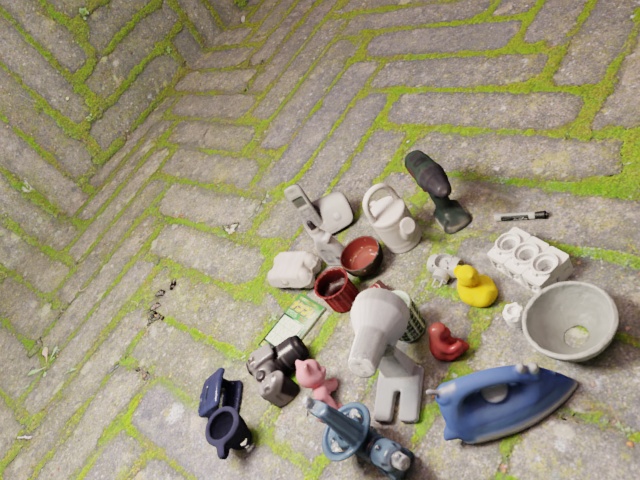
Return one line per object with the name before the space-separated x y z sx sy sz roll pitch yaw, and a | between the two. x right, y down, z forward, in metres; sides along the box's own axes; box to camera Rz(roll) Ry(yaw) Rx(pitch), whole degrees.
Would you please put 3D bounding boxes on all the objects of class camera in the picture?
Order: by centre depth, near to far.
camera | -0.095 0.294 1.357 0.137 0.101 0.142 -37 40 3

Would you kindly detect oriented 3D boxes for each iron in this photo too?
iron | 0.321 0.268 1.031 0.258 0.142 0.118 -25 42 17

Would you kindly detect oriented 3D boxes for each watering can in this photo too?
watering can | 0.175 -0.060 1.409 0.172 0.195 0.101 11 61 43

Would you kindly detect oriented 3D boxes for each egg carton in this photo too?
egg carton | -0.071 0.085 1.560 0.149 0.070 0.107 -4 51 35

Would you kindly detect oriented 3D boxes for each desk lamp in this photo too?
desk lamp | 0.130 0.232 1.155 0.117 0.214 0.203 -12 47 29

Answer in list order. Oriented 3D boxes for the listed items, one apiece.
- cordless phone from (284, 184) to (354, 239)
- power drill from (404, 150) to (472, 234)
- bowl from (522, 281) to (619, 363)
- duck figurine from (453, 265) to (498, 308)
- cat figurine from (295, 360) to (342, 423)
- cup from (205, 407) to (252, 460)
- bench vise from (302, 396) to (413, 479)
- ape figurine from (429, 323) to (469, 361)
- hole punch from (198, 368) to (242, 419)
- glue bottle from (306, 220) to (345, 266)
cordless phone | -0.003 -0.098 1.588 0.147 0.186 0.094 -28 41 13
power drill | 0.283 -0.114 1.366 0.075 0.209 0.229 -34 40 6
bowl | 0.470 0.163 1.068 0.167 0.075 0.167 -21 43 21
duck figurine | 0.329 0.092 1.234 0.077 0.086 0.104 -43 40 -4
cat figurine | -0.011 0.318 1.257 0.067 0.118 0.127 -30 41 11
cup | -0.198 0.449 1.295 0.091 0.095 0.117 -24 42 17
bench vise | 0.072 0.356 1.077 0.206 0.220 0.121 -6 50 34
ape figurine | 0.254 0.204 1.182 0.076 0.092 0.077 -30 40 11
hole punch | -0.258 0.383 1.406 0.101 0.091 0.108 -20 43 22
glue bottle | 0.014 0.005 1.488 0.077 0.174 0.037 -1 53 37
